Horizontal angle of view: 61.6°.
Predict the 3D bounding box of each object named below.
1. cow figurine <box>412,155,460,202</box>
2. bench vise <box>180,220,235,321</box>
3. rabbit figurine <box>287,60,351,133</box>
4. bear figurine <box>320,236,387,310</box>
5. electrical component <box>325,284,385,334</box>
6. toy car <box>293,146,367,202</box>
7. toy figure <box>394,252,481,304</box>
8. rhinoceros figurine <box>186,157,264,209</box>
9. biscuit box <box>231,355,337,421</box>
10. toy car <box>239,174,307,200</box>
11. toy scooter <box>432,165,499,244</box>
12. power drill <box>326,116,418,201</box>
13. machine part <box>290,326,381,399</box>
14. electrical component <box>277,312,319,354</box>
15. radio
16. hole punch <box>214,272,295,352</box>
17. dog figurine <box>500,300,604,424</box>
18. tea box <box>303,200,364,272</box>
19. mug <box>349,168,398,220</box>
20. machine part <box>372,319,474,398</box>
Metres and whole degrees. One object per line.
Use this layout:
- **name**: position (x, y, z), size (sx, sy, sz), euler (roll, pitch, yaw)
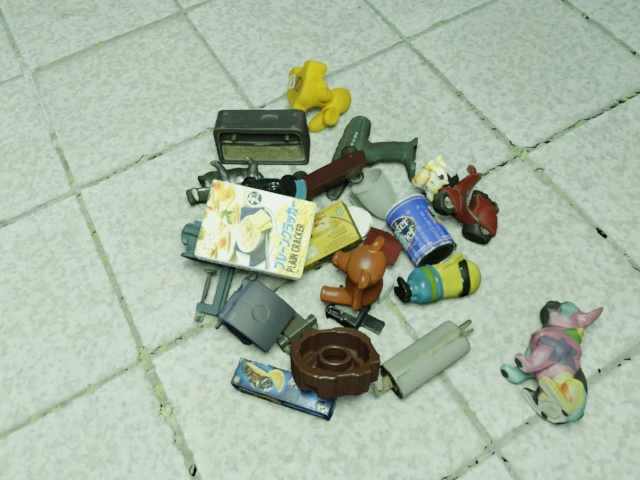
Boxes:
- **cow figurine**: position (0.268, -0.132, 1.228), size (0.098, 0.068, 0.167), euler (47, 33, 6)
- **bench vise**: position (-0.208, 0.062, 1.156), size (0.224, 0.129, 0.240), euler (14, 82, 0)
- **rabbit figurine**: position (0.011, -0.363, 1.380), size (0.173, 0.122, 0.162), euler (8, 77, -37)
- **bear figurine**: position (0.063, 0.061, 1.030), size (0.132, 0.195, 0.120), euler (15, 72, 16)
- **electrical component**: position (0.077, 0.154, 1.121), size (0.119, 0.047, 0.075), euler (28, 66, 20)
- **toy car**: position (0.020, -0.144, 1.245), size (0.202, 0.053, 0.089), euler (-25, 54, 19)
- **toy figure**: position (0.250, 0.090, 1.130), size (0.180, 0.082, 0.089), euler (-17, 78, -15)
- **rhinoceros figurine**: position (-0.228, -0.131, 1.296), size (0.190, 0.073, 0.112), euler (-15, 71, -7)
- **biscuit box**: position (-0.068, 0.287, 1.042), size (0.203, 0.062, 0.059), euler (14, 63, 11)
- **toy car**: position (-0.108, -0.079, 1.208), size (0.162, 0.102, 0.109), euler (0, 53, 3)
- **toy scooter**: position (0.335, -0.084, 1.182), size (0.183, 0.075, 0.135), euler (35, 75, -25)
- **power drill**: position (0.132, -0.187, 1.304), size (0.207, 0.086, 0.232), euler (5, 68, 14)
- **machine part**: position (0.026, 0.230, 1.019), size (0.179, 0.056, 0.179), euler (2, 21, -1)
- **electrical component**: position (-0.051, 0.191, 1.110), size (0.102, 0.045, 0.078), euler (-40, 37, -21)
- **radio**: position (-0.141, -0.252, 1.321), size (0.230, 0.131, 0.073), euler (0, 58, 3)
- **hole punch**: position (-0.127, 0.150, 1.079), size (0.092, 0.115, 0.142), euler (10, 57, 51)
- **dog figurine**: position (0.473, 0.218, 1.028), size (0.219, 0.108, 0.192), euler (-32, 62, -17)
- **tea box**: position (-0.002, -0.004, 1.166), size (0.170, 0.068, 0.098), euler (-25, 79, 8)
- **mug**: position (0.126, -0.094, 1.234), size (0.110, 0.107, 0.081), euler (-25, 30, 34)
- **machine part**: position (0.206, 0.232, 1.051), size (0.243, 0.079, 0.079), euler (-31, 63, -14)
